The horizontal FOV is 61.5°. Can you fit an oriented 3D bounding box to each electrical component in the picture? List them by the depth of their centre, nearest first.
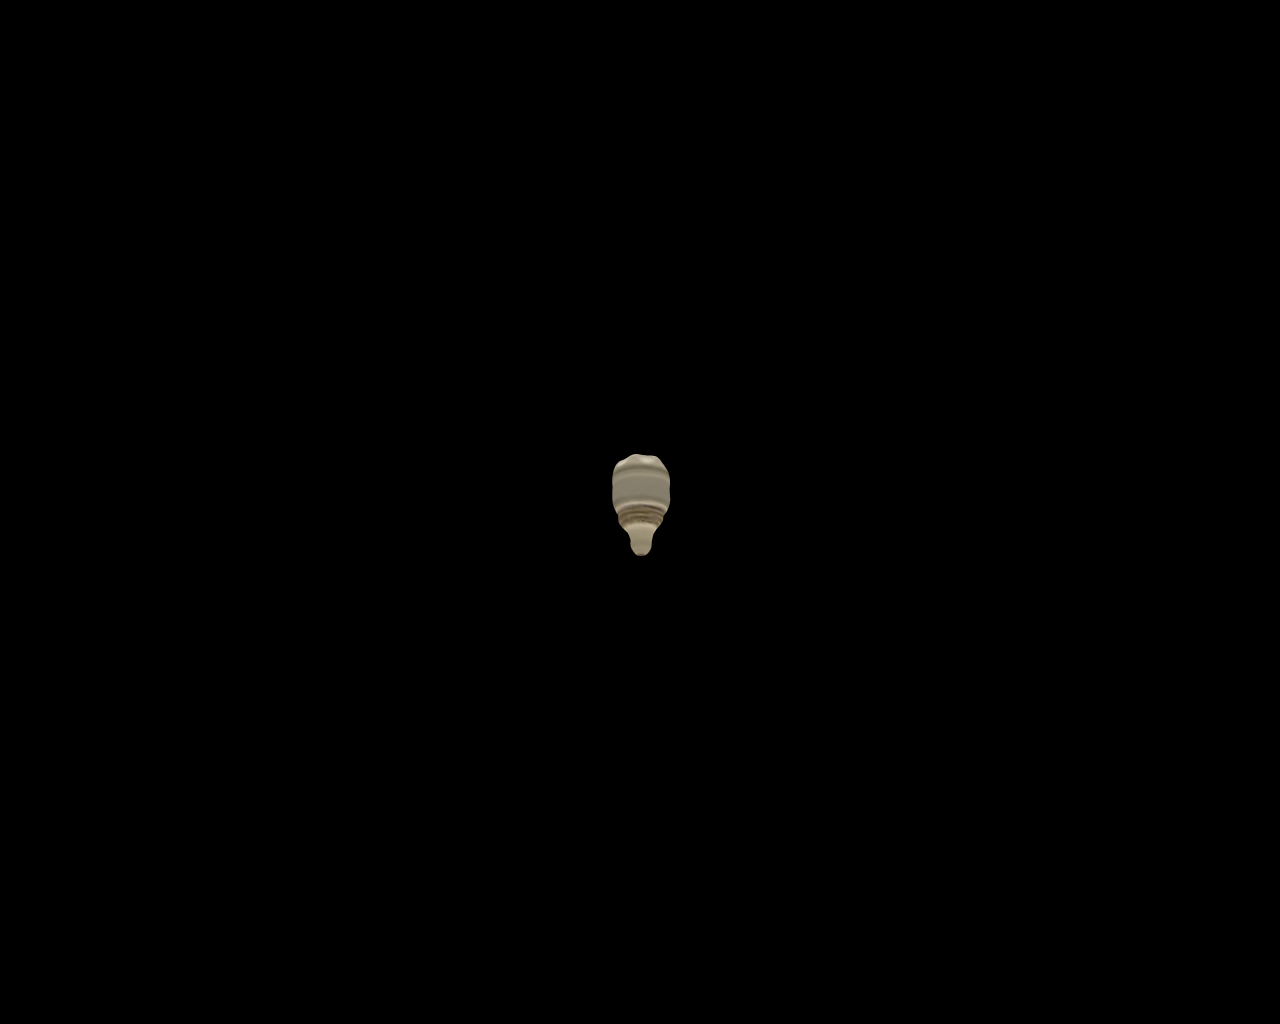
[{"bbox_3d":[0.001,-0.003,0.650,0.035,0.061,0.035,0,-20,0],"label":"electrical component"}]
